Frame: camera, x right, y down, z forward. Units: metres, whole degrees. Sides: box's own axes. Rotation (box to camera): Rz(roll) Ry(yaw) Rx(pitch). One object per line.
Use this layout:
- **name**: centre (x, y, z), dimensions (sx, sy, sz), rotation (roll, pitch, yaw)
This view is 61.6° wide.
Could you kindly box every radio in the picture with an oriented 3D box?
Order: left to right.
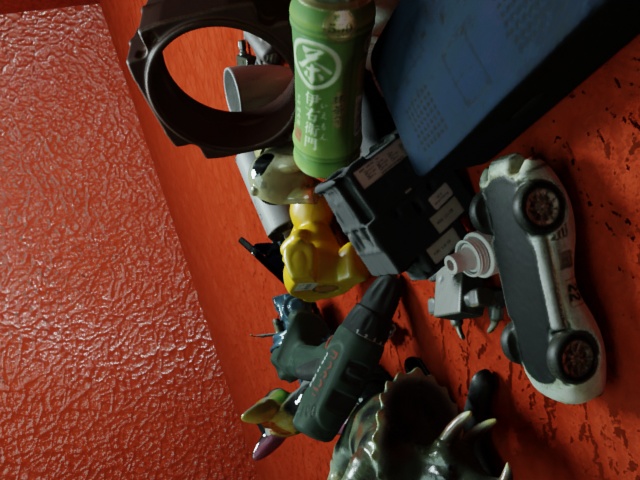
- **radio**: centre (0.124, -0.153, 0.391), dimensions (0.131, 0.073, 0.229), rotation (69, 157, 13)

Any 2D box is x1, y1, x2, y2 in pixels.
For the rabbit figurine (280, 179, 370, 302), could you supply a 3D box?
- **rabbit figurine**: centre (-0.002, -0.002, 0.799), dimensions (0.162, 0.122, 0.173), rotation (107, 155, -70)

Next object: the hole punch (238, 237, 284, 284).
- **hole punch**: centre (-0.079, 0.020, 1.029), dimensions (0.115, 0.092, 0.142), rotation (51, 167, -29)

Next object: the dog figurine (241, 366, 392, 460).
- **dog figurine**: centre (-0.004, 0.268, 0.822), dimensions (0.192, 0.219, 0.108), rotation (25, 132, 64)

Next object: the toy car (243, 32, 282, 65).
- **toy car**: centre (-0.112, -0.352, 0.854), dimensions (0.202, 0.053, 0.089), rotation (61, 159, 25)

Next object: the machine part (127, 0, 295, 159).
- **machine part**: centre (-0.112, -0.201, 0.655), dimensions (0.200, 0.202, 0.087), rotation (70, -168, -49)

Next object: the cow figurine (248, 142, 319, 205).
- **cow figurine**: centre (-0.053, -0.112, 0.769), dimensions (0.195, 0.127, 0.085), rotation (-74, -23, -59)

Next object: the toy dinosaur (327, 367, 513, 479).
- **toy dinosaur**: centre (0.081, 0.242, 0.635), dimensions (0.405, 0.131, 0.192), rotation (131, 163, -81)

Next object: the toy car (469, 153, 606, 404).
- **toy car**: centre (0.173, 0.030, 0.428), dimensions (0.073, 0.056, 0.201), rotation (178, 77, -75)

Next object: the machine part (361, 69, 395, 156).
- **machine part**: centre (0.058, -0.117, 0.572), dimensions (0.084, 0.039, 0.138), rotation (-9, 117, 45)

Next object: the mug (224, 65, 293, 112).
- **mug**: centre (-0.084, -0.223, 0.802), dimensions (0.110, 0.107, 0.080), rotation (-137, 38, -61)

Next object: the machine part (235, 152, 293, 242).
- **machine part**: centre (-0.086, -0.086, 0.949), dimensions (0.243, 0.079, 0.079), rotation (66, 158, 20)

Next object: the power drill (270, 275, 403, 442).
- **power drill**: centre (0.018, 0.146, 0.744), dimensions (0.207, 0.086, 0.232), rotation (4, 67, 61)

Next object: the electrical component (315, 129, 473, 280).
- **electrical component**: centre (0.079, -0.030, 0.511), dimensions (0.134, 0.115, 0.058), rotation (56, 162, -8)

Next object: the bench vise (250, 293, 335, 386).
- **bench vise**: centre (-0.034, 0.202, 0.982), dimensions (0.223, 0.129, 0.240), rotation (121, 136, -61)

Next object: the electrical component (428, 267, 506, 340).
- **electrical component**: centre (0.145, 0.055, 0.538), dimensions (0.102, 0.045, 0.078), rotation (135, 145, -63)

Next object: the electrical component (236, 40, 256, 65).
- **electrical component**: centre (-0.129, -0.309, 0.966), dimensions (0.063, 0.021, 0.093), rotation (40, 140, 54)
